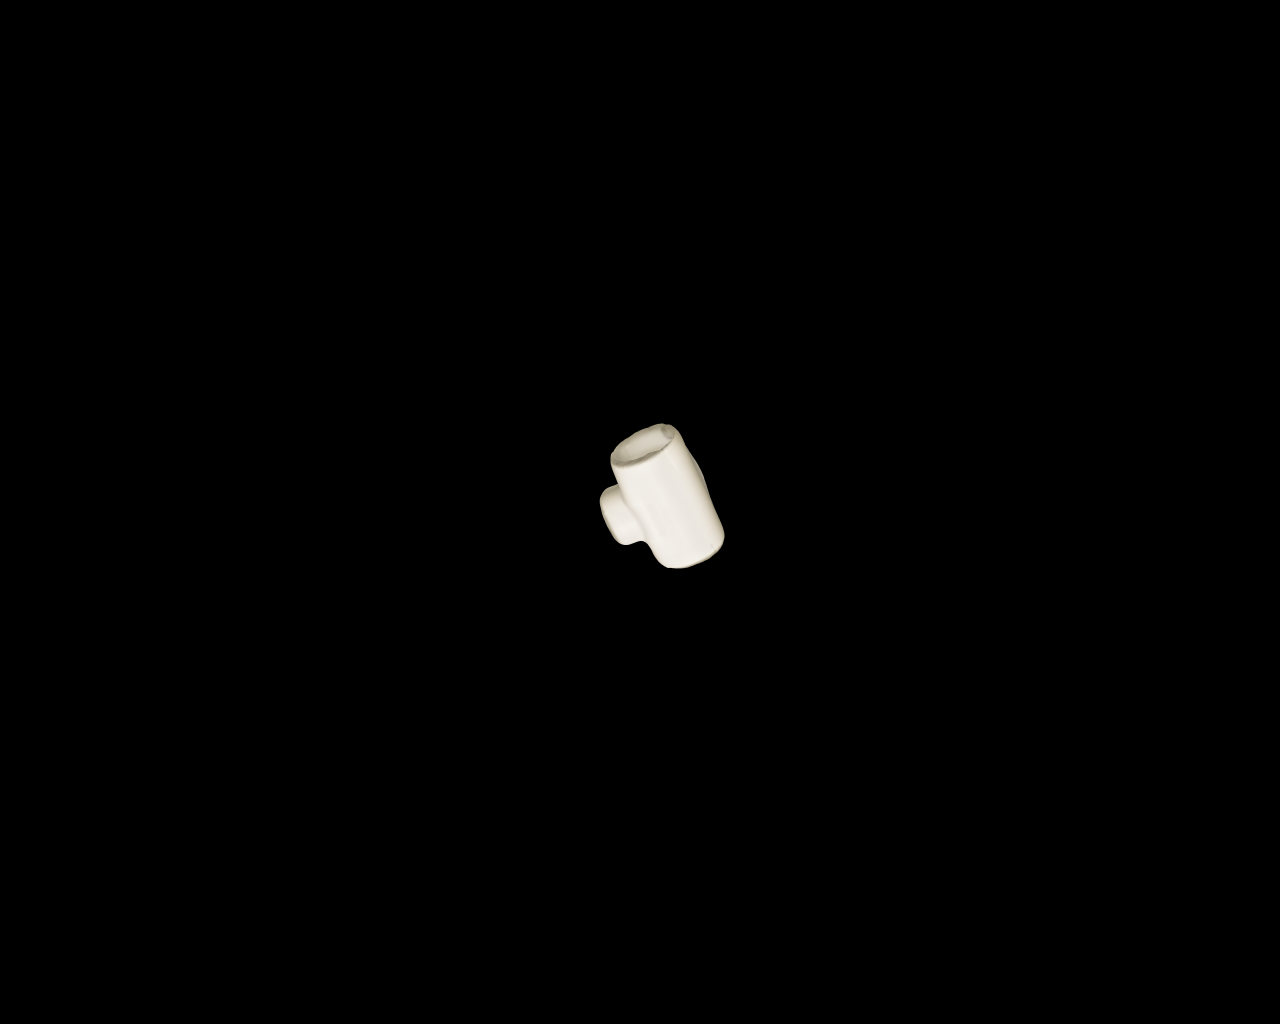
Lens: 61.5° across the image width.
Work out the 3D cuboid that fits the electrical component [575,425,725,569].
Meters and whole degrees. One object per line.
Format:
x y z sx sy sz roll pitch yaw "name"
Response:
0.001 -0.003 0.650 0.079 0.077 0.043 -21 28 12 "electrical component"
